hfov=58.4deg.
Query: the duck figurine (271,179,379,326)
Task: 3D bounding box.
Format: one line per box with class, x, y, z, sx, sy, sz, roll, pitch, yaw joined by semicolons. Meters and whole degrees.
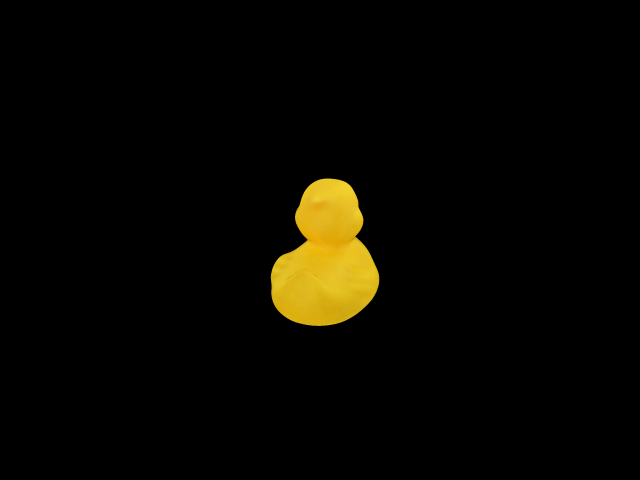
duck figurine;0.004;0.001;0.400;0.077;0.086;0.105;9;30;17
